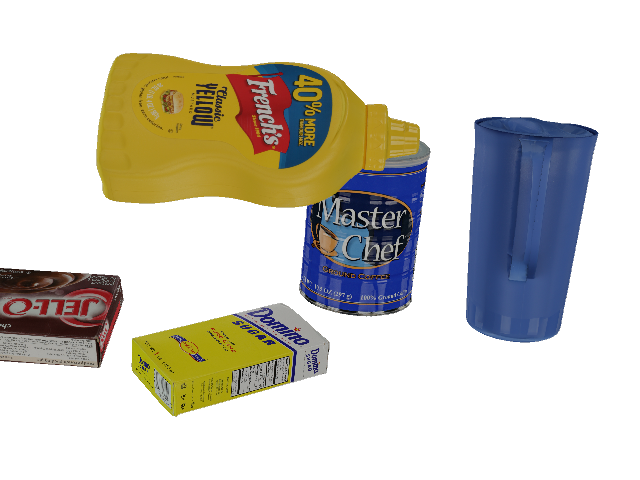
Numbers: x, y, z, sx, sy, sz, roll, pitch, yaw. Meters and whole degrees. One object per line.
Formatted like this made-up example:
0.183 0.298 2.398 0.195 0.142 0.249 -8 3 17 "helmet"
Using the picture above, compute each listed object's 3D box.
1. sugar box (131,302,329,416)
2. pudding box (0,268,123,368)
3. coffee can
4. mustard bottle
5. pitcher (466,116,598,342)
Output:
-0.089 0.114 1.063 0.175 0.048 0.093 -15 33 -31 "sugar box"
-0.234 0.065 0.914 0.113 0.039 0.090 2 32 2 "pudding box"
0.037 -0.018 0.937 0.103 0.140 0.103 5 20 -2 "coffee can"
-0.035 -0.066 0.654 0.191 0.096 0.058 3 -33 0 "mustard bottle"
0.225 -0.012 1.185 0.149 0.243 0.145 -7 18 -34 "pitcher"
